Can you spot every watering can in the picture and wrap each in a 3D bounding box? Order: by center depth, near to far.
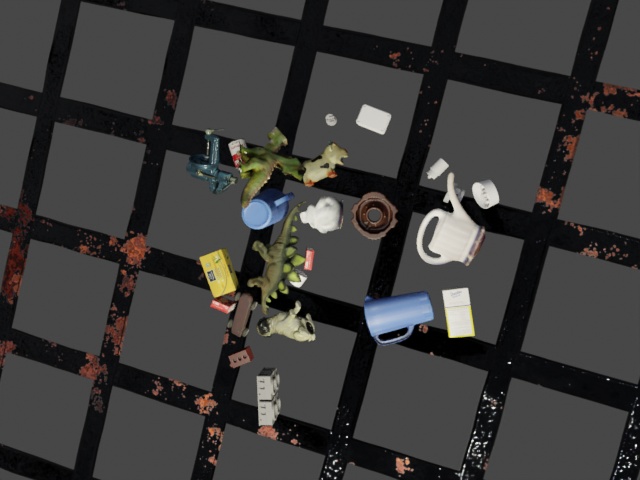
[{"bbox_3d":[0.482,-0.052,1.833,0.225,0.105,0.342,23,112,8],"label":"watering can"}]

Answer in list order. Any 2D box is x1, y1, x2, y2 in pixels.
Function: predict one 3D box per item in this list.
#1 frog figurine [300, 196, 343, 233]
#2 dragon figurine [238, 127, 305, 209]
[{"bbox_3d":[0.006,-0.096,1.914,0.159,0.125,0.135,3,113,-3],"label":"frog figurine"},{"bbox_3d":[-0.172,-0.260,1.850,0.243,0.119,0.420,-1,51,-10],"label":"dragon figurine"}]
